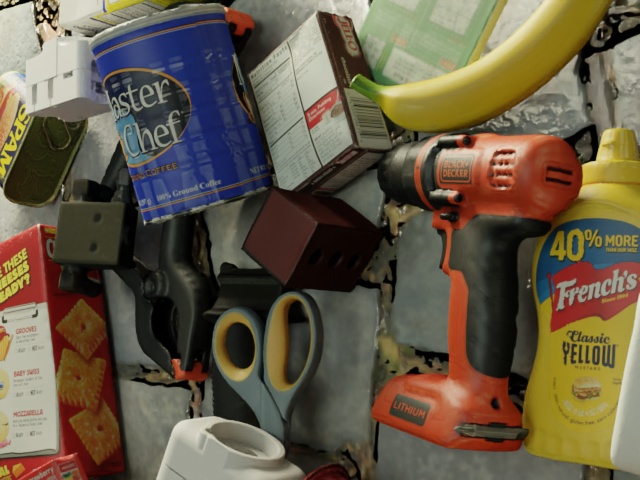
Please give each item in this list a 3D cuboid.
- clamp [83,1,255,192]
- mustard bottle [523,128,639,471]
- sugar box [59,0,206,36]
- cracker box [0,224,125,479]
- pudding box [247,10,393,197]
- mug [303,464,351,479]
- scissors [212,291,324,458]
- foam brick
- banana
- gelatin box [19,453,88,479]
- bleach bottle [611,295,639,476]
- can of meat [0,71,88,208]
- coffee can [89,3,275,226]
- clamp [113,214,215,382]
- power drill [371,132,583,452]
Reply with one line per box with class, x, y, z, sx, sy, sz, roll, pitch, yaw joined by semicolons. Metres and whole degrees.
clamp;-0.139;-0.144;0.894;0.210;0.036;0.164;-34;65;34
mustard bottle;0.168;0.032;0.611;0.096;0.058;0.191;-1;83;45
sugar box;-0.152;-0.238;0.913;0.177;0.048;0.093;-6;80;42
cracker box;-0.259;0.114;0.935;0.164;0.072;0.214;-22;70;34
pudding box;-0.002;-0.094;0.770;0.090;0.039;0.113;-35;61;43
mug;0.016;0.200;0.678;0.082;0.117;0.093;26;78;33
scissors;-0.046;0.132;0.750;0.096;0.016;0.202;10;88;31
foam brick;-0.005;0.001;0.742;0.051;0.078;0.053;38;109;34
banana;0.116;-0.120;0.670;0.198;0.037;0.069;-29;98;17
gelatin box;-0.212;0.216;0.828;0.089;0.030;0.073;-31;77;31
bleach bottle;0.270;0.089;0.493;0.251;0.068;0.102;10;89;22
can of meat;-0.270;-0.095;0.981;0.084;0.057;0.102;38;107;38
coffee can;-0.101;-0.092;0.788;0.103;0.102;0.140;-12;96;37
clamp;-0.132;0.039;0.864;0.120;0.039;0.171;-32;59;40
power drill;0.079;0.026;0.656;0.185;0.057;0.187;-173;89;-65
